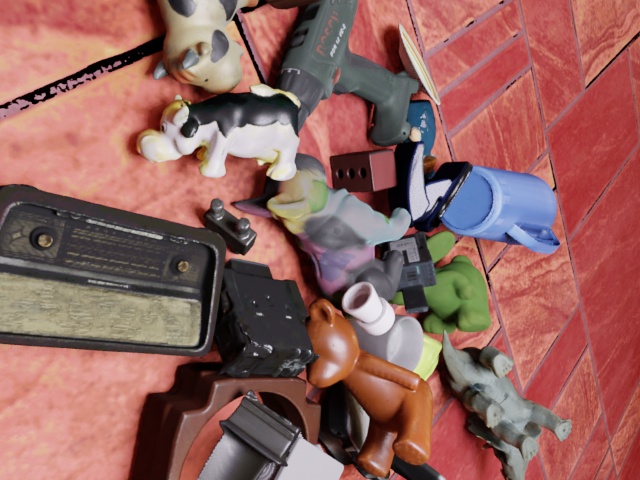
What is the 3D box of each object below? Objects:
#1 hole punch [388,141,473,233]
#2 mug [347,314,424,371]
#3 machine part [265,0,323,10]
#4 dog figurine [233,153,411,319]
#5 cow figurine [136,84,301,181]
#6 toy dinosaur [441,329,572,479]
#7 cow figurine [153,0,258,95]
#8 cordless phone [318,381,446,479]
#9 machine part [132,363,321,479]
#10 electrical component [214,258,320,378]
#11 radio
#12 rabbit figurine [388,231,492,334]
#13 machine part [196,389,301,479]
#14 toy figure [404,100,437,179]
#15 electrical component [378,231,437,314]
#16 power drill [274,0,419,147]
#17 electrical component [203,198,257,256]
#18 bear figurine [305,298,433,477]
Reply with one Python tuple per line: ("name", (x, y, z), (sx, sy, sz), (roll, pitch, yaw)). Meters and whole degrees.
("hole punch", (0.136, -0.077, 0.757), (0.092, 0.142, 0.115), (28, 92, -13))
("mug", (0.081, 0.152, 0.760), (0.081, 0.107, 0.109), (-8, 101, -43))
("machine part", (-0.044, -0.342, 0.590), (0.179, 0.056, 0.179), (-9, 90, -71))
("dog figurine", (-0.001, -0.002, 0.675), (0.219, 0.109, 0.191), (12, 89, -38))
("cow figurine", (-0.103, -0.118, 0.561), (0.167, 0.068, 0.098), (0, 120, -26))
("toy dinosaur", (0.291, 0.268, 0.944), (0.131, 0.192, 0.404), (-42, 106, -16))
("cow figurine", (-0.130, -0.243, 0.546), (0.127, 0.086, 0.194), (-41, 122, -39))
("cordless phone", (0.086, 0.279, 0.725), (0.089, 0.184, 0.146), (-45, 122, -25))
("machine part", (-0.104, 0.246, 0.615), (0.201, 0.087, 0.201), (12, 87, -42))
("electrical component", (-0.072, 0.085, 0.607), (0.115, 0.058, 0.134), (15, 41, -45))
("radio", (-0.205, 0.033, 0.509), (0.229, 0.073, 0.131), (16, 83, -43))
("rabbit figurine", (0.176, 0.065, 0.839), (0.170, 0.121, 0.159), (14, 80, -27))
("machine part", (-0.084, 0.227, 0.532), (0.084, 0.039, 0.139), (38, 73, 1))
("toy figure", (0.157, -0.139, 0.838), (0.064, 0.058, 0.154), (-22, 113, -33))
("electrical component", (0.123, 0.044, 0.752), (0.119, 0.075, 0.047), (-85, 161, -51))
("power drill", (0.032, -0.195, 0.710), (0.207, 0.086, 0.232), (20, 78, -34))
("electrical component", (-0.103, -0.012, 0.606), (0.063, 0.094, 0.021), (36, 68, 2))
("bear figurine", (0.039, 0.172, 0.645), (0.196, 0.120, 0.132), (36, 46, -10))
